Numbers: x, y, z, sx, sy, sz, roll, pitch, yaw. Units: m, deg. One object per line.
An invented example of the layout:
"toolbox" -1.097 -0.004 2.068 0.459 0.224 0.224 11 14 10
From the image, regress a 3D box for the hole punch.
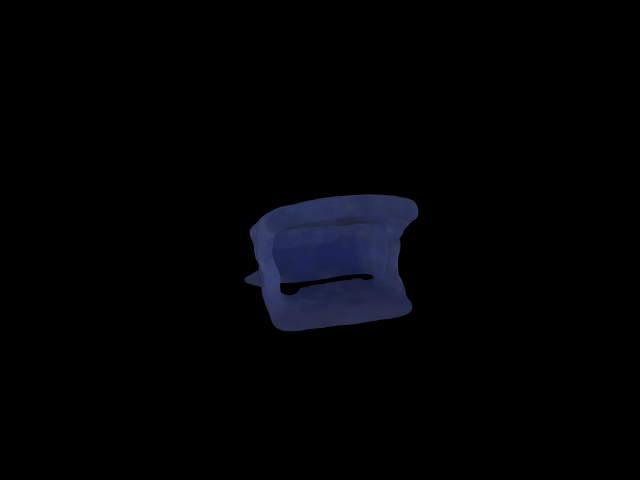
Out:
"hole punch" 0.004 0.001 0.400 0.109 0.091 0.101 -6 23 -14
